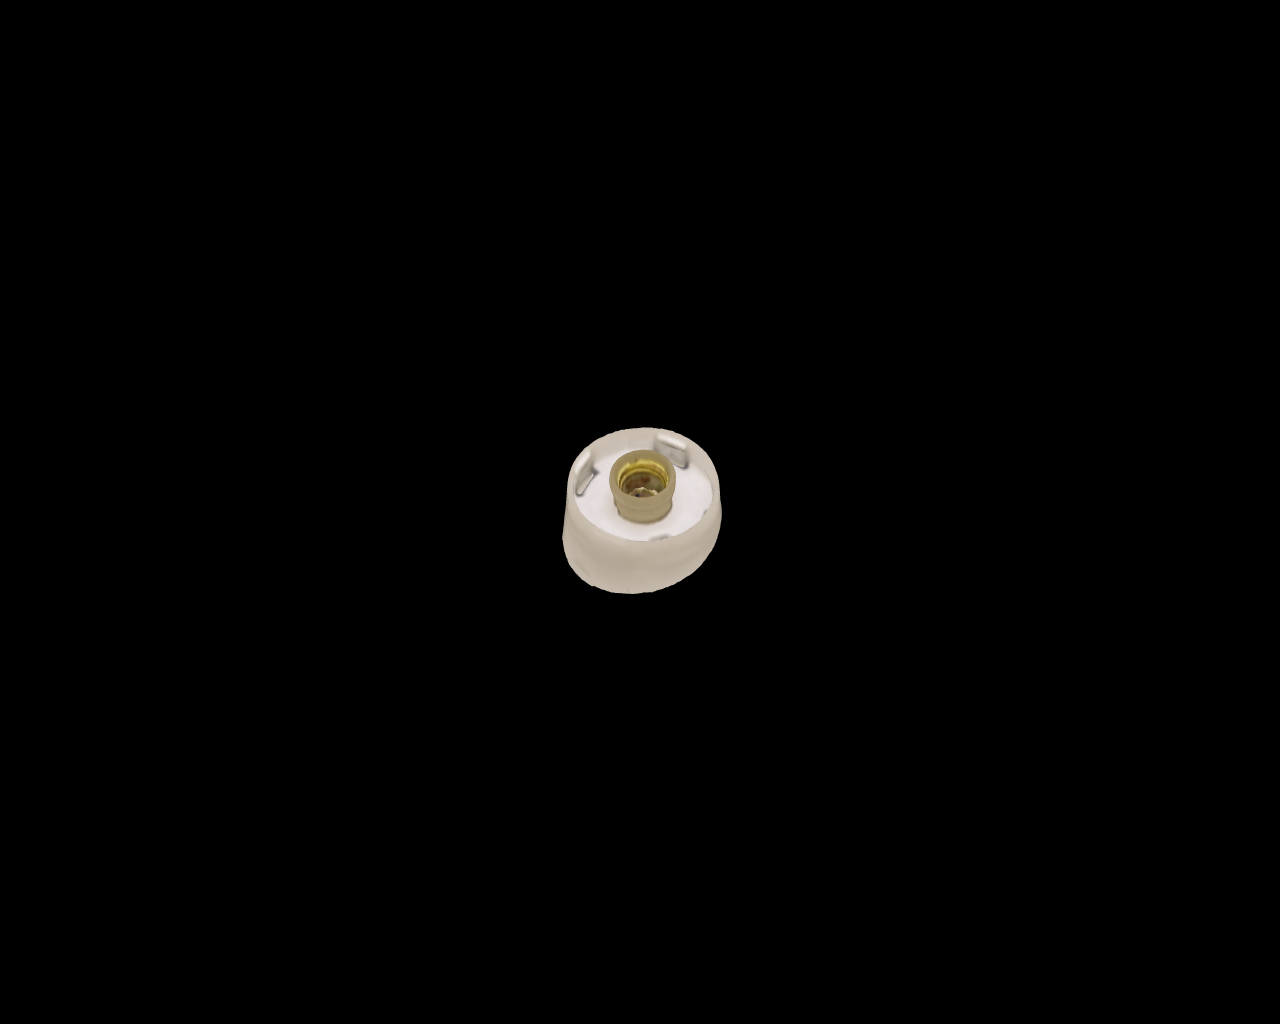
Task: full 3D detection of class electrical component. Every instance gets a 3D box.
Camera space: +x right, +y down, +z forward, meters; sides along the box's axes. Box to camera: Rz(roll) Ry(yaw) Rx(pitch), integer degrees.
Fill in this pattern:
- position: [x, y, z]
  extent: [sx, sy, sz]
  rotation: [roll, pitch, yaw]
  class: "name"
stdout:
- position: [0.001, -0.003, 0.650]
  extent: [0.099, 0.099, 0.064]
  rotation: [0, -39, 0]
  class: "electrical component"
